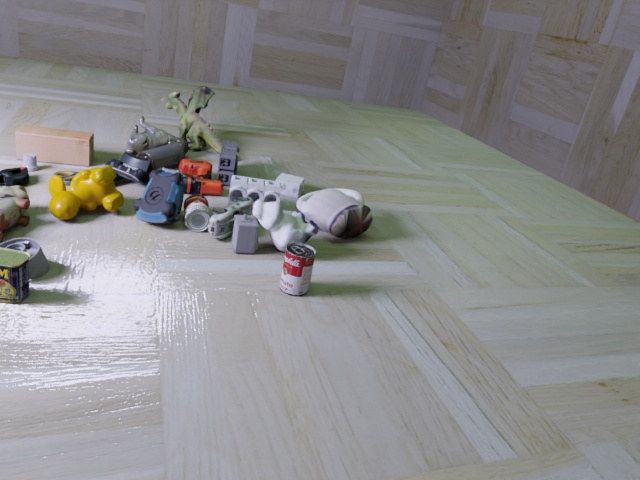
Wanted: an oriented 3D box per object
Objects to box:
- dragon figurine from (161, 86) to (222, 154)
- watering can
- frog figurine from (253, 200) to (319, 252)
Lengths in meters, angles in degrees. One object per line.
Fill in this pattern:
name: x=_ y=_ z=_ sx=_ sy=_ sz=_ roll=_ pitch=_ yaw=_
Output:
dragon figurine: x=-0.469 y=-0.477 z=2.004 sx=0.413 sy=0.239 sz=0.123 roll=22 pitch=20 yaw=27
watering can: x=0.005 y=-0.076 z=1.506 sx=0.351 sy=0.102 sz=0.227 roll=-20 pitch=37 yaw=-33
frog figurine: x=-0.106 y=-0.034 z=1.315 sx=0.159 sy=0.120 sz=0.140 roll=11 pitch=37 yaw=-38
